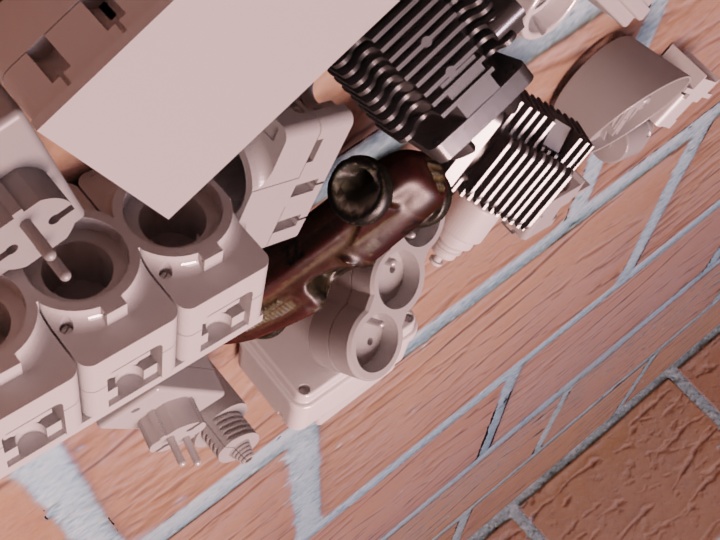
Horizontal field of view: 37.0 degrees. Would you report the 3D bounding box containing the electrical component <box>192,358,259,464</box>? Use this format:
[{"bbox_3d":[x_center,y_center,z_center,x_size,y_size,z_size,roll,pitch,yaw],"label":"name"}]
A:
[{"bbox_3d":[-0.099,0.097,0.723,0.043,0.081,0.043,-36,159,-17],"label":"electrical component"}]

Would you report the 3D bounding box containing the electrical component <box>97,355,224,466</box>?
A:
[{"bbox_3d":[-0.120,0.087,0.661,0.047,0.075,0.083,-34,161,13],"label":"electrical component"}]

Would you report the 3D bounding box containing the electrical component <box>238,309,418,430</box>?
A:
[{"bbox_3d":[-0.024,0.050,0.771,0.113,0.078,0.057,-33,160,-24],"label":"electrical component"}]

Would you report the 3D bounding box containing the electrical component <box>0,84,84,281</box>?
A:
[{"bbox_3d":[-0.137,-0.026,0.417,0.047,0.075,0.083,-38,159,-13],"label":"electrical component"}]

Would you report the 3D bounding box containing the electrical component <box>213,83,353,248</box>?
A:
[{"bbox_3d":[-0.053,-0.055,0.549,0.056,0.050,0.089,-22,151,-44],"label":"electrical component"}]

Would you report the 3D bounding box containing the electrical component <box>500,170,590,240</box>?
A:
[{"bbox_3d":[0.152,-0.062,0.921,0.081,0.042,0.063,-28,157,-33],"label":"electrical component"}]

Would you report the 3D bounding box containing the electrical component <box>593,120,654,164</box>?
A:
[{"bbox_3d":[0.239,-0.121,0.964,0.078,0.040,0.040,-23,152,-42],"label":"electrical component"}]

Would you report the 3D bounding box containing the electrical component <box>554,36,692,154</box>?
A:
[{"bbox_3d":[0.201,-0.132,0.840,0.099,0.064,0.099,-36,159,-16],"label":"electrical component"}]

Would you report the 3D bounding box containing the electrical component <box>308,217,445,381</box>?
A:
[{"bbox_3d":[0.000,0.000,0.721,0.052,0.074,0.138,25,82,-46],"label":"electrical component"}]

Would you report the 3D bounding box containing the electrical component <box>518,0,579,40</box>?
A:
[{"bbox_3d":[0.094,-0.164,0.607,0.055,0.047,0.055,-36,159,-17],"label":"electrical component"}]

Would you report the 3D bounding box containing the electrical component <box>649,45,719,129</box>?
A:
[{"bbox_3d":[0.277,-0.161,0.955,0.063,0.042,0.081,-49,158,26],"label":"electrical component"}]

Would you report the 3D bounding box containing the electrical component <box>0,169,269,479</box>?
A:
[{"bbox_3d":[-0.127,0.012,0.489,0.150,0.089,0.061,-31,157,-28],"label":"electrical component"}]

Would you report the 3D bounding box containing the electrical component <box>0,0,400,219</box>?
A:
[{"bbox_3d":[-0.047,-0.118,0.420,0.186,0.060,0.105,-43,160,1],"label":"electrical component"}]

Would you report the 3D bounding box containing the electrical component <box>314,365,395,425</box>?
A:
[{"bbox_3d":[-0.016,0.066,0.840,0.096,0.061,0.061,-36,158,-18],"label":"electrical component"}]

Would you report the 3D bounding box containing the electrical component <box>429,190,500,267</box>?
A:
[{"bbox_3d":[0.079,-0.034,0.846,0.040,0.040,0.078,-15,146,-51],"label":"electrical component"}]

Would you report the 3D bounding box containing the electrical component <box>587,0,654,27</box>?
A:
[{"bbox_3d":[0.091,-0.174,0.495,0.056,0.109,0.109,-52,158,16],"label":"electrical component"}]
